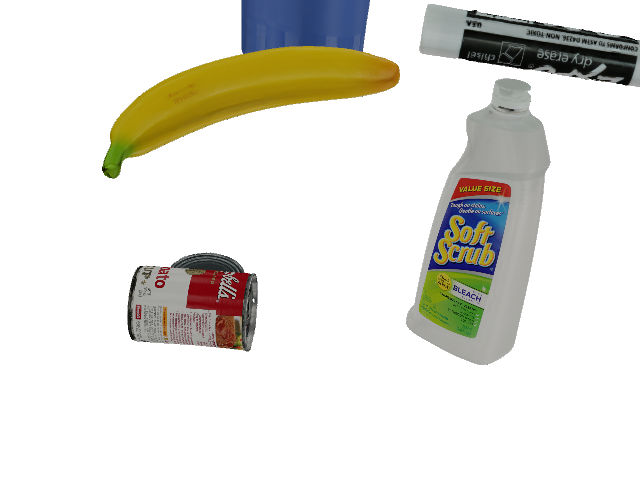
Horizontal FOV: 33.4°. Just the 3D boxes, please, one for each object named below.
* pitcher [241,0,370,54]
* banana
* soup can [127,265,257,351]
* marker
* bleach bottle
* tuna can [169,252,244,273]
[{"bbox_3d":[-0.002,-0.269,0.904,0.145,0.243,0.149,6,18,7],"label":"pitcher"},{"bbox_3d":[-0.050,-0.088,0.670,0.197,0.070,0.037,-22,-36,-14],"label":"banana"},{"bbox_3d":[-0.109,0.058,0.924,0.102,0.068,0.068,4,0,4],"label":"soup can"},{"bbox_3d":[0.098,-0.070,0.399,0.121,0.020,0.020,10,1,5],"label":"marker"},{"bbox_3d":[0.139,-0.020,0.925,0.103,0.251,0.067,27,36,34],"label":"bleach bottle"},{"bbox_3d":[-0.126,0.052,1.176,0.086,0.034,0.086,2,36,-2],"label":"tuna can"}]
